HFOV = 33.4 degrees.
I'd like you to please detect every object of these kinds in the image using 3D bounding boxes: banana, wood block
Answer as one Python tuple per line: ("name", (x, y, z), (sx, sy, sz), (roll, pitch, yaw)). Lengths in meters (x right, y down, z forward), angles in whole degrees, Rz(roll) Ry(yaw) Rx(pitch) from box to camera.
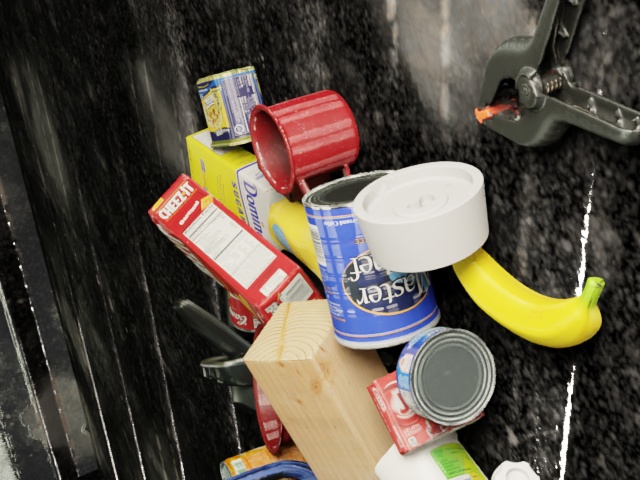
("banana", (0.162, 0.043, 0.843), (0.198, 0.037, 0.069), (20, 111, 61))
("wood block", (0.019, 0.169, 1.100), (0.090, 0.090, 0.206), (-6, 125, 37))

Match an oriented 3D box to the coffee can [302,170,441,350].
("coffee can", (0.048, 0.017, 0.991), (0.103, 0.102, 0.140), (20, 127, 62))

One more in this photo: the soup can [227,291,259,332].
("soup can", (-0.088, 0.061, 1.399), (0.069, 0.068, 0.102), (45, 147, 47))

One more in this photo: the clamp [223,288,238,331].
("clamp", (-0.126, 0.013, 1.473), (0.210, 0.036, 0.164), (105, 149, -50))

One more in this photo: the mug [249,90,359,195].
("mug", (-0.009, -0.091, 1.060), (0.117, 0.081, 0.093), (64, 158, 14))

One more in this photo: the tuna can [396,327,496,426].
("tuna can", (0.112, 0.121, 0.955), (0.034, 0.086, 0.086), (1, 110, 69))

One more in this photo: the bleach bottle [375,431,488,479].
("bleach bottle", (0.161, 0.288, 0.995), (0.251, 0.102, 0.068), (49, 115, 28))

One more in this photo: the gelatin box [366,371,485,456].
("gelatin box", (0.099, 0.152, 1.006), (0.073, 0.089, 0.030), (64, 158, 15))

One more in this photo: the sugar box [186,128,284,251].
("sugar box", (-0.097, -0.063, 1.311), (0.176, 0.048, 0.093), (36, 141, 43))

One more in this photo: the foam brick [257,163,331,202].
("foam brick", (-0.030, -0.087, 1.151), (0.078, 0.053, 0.051), (48, 150, 44))

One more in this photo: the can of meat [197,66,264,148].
("can of meat", (-0.102, -0.156, 1.258), (0.102, 0.057, 0.084), (6, 113, 66))

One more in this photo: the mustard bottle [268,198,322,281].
("mustard bottle", (-0.007, 0.001, 1.154), (0.096, 0.058, 0.192), (48, 175, -36))

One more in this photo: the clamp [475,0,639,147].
("clamp", (0.159, -0.098, 0.718), (0.172, 0.039, 0.120), (130, 124, -71))

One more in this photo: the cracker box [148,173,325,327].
("cracker box", (-0.084, 0.036, 1.237), (0.214, 0.072, 0.164), (38, 170, 34))

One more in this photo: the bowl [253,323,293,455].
("bowl", (-0.042, 0.181, 1.319), (0.162, 0.055, 0.162), (176, 90, -75))

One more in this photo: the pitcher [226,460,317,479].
("pitcher", (-0.008, 0.318, 1.195), (0.145, 0.242, 0.149), (-18, 92, 68))
